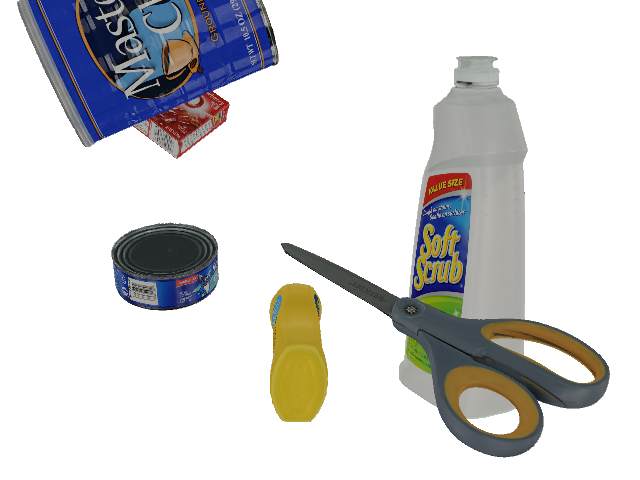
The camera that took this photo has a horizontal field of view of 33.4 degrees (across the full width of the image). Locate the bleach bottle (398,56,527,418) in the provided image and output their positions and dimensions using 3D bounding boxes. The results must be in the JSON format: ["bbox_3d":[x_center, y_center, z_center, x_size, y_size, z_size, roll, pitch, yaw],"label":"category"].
[{"bbox_3d":[0.104,-0.006,0.767,0.068,0.251,0.103,-8,17,-26],"label":"bleach bottle"}]

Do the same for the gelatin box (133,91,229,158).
[{"bbox_3d":[-0.145,-0.130,1.029,0.089,0.030,0.073,37,54,15],"label":"gelatin box"}]

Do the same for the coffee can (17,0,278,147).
[{"bbox_3d":[-0.112,-0.136,0.702,0.140,0.103,0.103,-25,3,-6],"label":"coffee can"}]

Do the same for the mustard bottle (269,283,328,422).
[{"bbox_3d":[-0.026,0.101,1.136,0.058,0.096,0.191,0,27,-3],"label":"mustard bottle"}]

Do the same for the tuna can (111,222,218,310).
[{"bbox_3d":[-0.126,0.021,0.869,0.086,0.034,0.086,0,30,0],"label":"tuna can"}]

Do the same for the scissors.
[{"bbox_3d":[0.046,0.054,0.557,0.202,0.016,0.096,16,42,23],"label":"scissors"}]
